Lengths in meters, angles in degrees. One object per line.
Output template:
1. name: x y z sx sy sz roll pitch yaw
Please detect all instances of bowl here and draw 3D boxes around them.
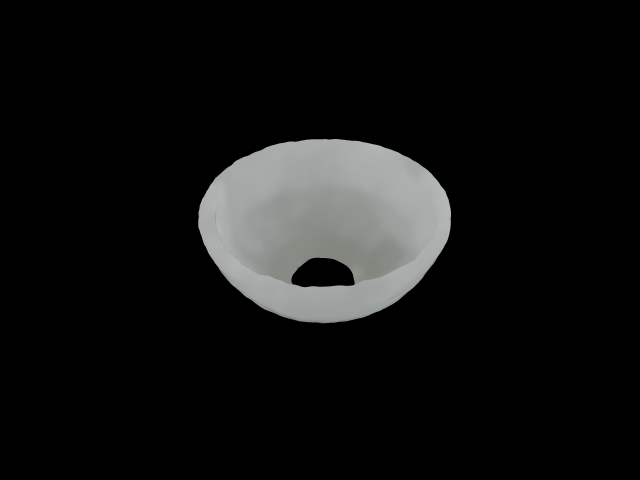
1. bowl: 0.004 0.001 0.400 0.167 0.075 0.167 0 41 0
